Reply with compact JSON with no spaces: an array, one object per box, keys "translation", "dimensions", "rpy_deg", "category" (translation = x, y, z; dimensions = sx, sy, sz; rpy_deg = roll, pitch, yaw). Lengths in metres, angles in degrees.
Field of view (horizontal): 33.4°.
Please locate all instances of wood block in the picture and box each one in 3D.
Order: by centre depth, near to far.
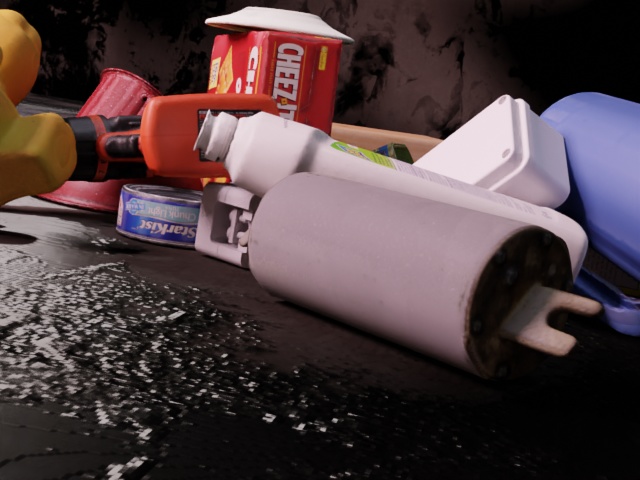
[{"translation":[0.061,-0.092,1.318],"dimensions":[0.205,0.090,0.091],"rpy_deg":[5,10,-30],"category":"wood block"}]

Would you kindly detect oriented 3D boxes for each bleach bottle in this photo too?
[{"translation":[0.041,-0.026,0.692],"dimensions":[0.250,0.068,0.102],"rpy_deg":[21,7,-8],"category":"bleach bottle"}]

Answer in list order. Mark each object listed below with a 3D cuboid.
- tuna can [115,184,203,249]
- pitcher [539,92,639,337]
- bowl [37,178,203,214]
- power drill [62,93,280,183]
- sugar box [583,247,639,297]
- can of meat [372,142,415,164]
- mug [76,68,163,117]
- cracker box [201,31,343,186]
[{"translation":[-0.104,-0.018,0.776],"dimensions":[0.086,0.034,0.086],"rpy_deg":[8,7,-1],"category":"tuna can"},{"translation":[0.237,-0.023,0.755],"dimensions":[0.149,0.145,0.243],"rpy_deg":[12,15,-25],"category":"pitcher"},{"translation":[-0.169,-0.059,0.928],"dimensions":[0.162,0.055,0.162],"rpy_deg":[8,8,-1],"category":"bowl"},{"translation":[-0.128,-0.071,0.774],"dimensions":[0.184,0.057,0.188],"rpy_deg":[-7,6,-32],"category":"power drill"},{"translation":[0.285,0.026,0.865],"dimensions":[0.176,0.048,0.093],"rpy_deg":[15,12,24],"category":"sugar box"},{"translation":[0.042,-0.048,0.956],"dimensions":[0.084,0.057,0.102],"rpy_deg":[-21,-1,15],"category":"can of meat"},{"translation":[-0.204,-0.119,1.106],"dimensions":[0.093,0.081,0.117],"rpy_deg":[42,-27,-26],"category":"mug"},{"translation":[-0.051,-0.096,0.929],"dimensions":[0.072,0.164,0.214],"rpy_deg":[4,8,-16],"category":"cracker box"}]
